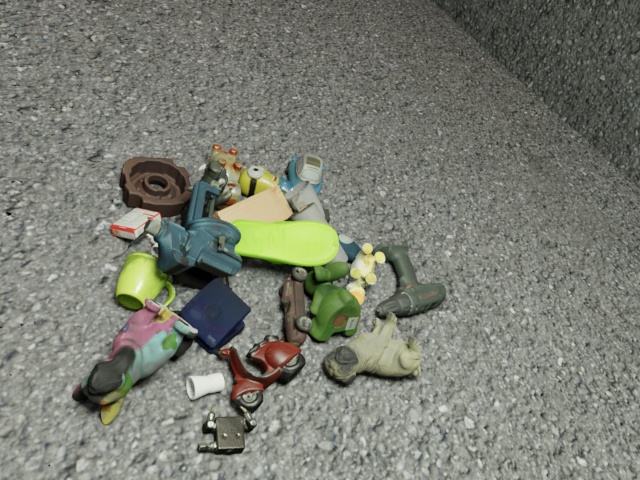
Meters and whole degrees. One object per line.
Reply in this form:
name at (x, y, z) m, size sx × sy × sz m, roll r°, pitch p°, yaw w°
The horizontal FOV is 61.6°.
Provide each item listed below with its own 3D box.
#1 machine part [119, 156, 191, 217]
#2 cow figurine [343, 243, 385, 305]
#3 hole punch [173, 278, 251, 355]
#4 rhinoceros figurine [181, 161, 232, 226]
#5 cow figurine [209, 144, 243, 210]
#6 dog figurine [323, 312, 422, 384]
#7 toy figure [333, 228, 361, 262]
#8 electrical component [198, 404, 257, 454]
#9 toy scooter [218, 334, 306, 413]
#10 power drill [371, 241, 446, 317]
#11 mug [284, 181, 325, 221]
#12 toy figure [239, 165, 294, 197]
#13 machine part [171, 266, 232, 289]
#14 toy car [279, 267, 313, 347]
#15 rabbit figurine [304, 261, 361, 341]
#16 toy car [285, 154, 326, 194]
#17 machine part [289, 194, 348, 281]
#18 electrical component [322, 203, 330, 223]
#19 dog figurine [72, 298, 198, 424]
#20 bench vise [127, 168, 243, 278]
machine part at (-0.400, -0.130, 1.314) m, size 0.179 × 0.056 × 0.179 m, roll 16°, pitch 44°, yaw -16°
cow figurine at (0.096, 0.098, 1.339) m, size 0.068 × 0.098 × 0.167 m, roll 30°, pitch 60°, yaw -4°
hole punch at (-0.217, 0.155, 1.109) m, size 0.142 × 0.092 × 0.116 m, roll 42°, pitch 47°, yaw 10°
rhinoceros figurine at (-0.271, -0.105, 1.260) m, size 0.073 × 0.190 × 0.112 m, roll 46°, pitch 33°, yaw 14°
cow figurine at (-0.248, -0.152, 1.384) m, size 0.085 × 0.127 × 0.195 m, roll 6°, pitch 32°, yaw -24°
dog figurine at (0.117, 0.275, 1.178) m, size 0.190 × 0.121 × 0.172 m, roll -38°, pitch 77°, yaw -27°
toy figure at (0.034, 0.000, 1.420) m, size 0.154 × 0.057 × 0.064 m, roll 33°, pitch 4°, yaw 7°
electrical component at (-0.167, 0.344, 0.977) m, size 0.102 × 0.045 × 0.078 m, roll 11°, pitch 43°, yaw -18°
toy scooter at (-0.125, 0.247, 1.077) m, size 0.135 × 0.075 × 0.184 m, roll 43°, pitch 48°, yaw 18°
power drill at (0.208, 0.101, 1.394) m, size 0.232 × 0.086 × 0.207 m, roll -1°, pitch 46°, yaw -31°
mug at (-0.043, -0.081, 1.395) m, size 0.107 × 0.109 × 0.081 m, roll 52°, pitch -4°, yaw -20°
toy figure at (-0.133, -0.135, 1.443) m, size 0.180 × 0.089 × 0.082 m, roll 27°, pitch 2°, yaw -15°
machine part at (-0.261, 0.078, 1.188) m, size 0.139 × 0.039 × 0.084 m, roll 13°, pitch 50°, yaw -37°
toy car at (-0.060, 0.147, 1.195) m, size 0.053 × 0.089 × 0.202 m, roll 13°, pitch 45°, yaw -22°
rabbit figurine at (0.009, 0.123, 1.232) m, size 0.121 × 0.158 × 0.170 m, roll -12°, pitch 40°, yaw -25°
toy car at (-0.038, -0.191, 1.534) m, size 0.109 × 0.102 × 0.162 m, roll 16°, pitch 41°, yaw -13°
machine part at (-0.003, -0.004, 1.333) m, size 0.079 × 0.079 × 0.243 m, roll -43°, pitch 106°, yaw -47°
electrical component at (-0.005, -0.070, 1.489) m, size 0.063 × 0.021 × 0.094 m, roll 10°, pitch 46°, yaw -19°
dog figurine at (-0.336, 0.219, 0.977) m, size 0.108 × 0.191 × 0.219 m, roll 38°, pitch 77°, yaw 6°
bench vise at (-0.253, -0.032, 1.106) m, size 0.223 × 0.129 × 0.240 m, roll 22°, pitch 54°, yaw -28°
